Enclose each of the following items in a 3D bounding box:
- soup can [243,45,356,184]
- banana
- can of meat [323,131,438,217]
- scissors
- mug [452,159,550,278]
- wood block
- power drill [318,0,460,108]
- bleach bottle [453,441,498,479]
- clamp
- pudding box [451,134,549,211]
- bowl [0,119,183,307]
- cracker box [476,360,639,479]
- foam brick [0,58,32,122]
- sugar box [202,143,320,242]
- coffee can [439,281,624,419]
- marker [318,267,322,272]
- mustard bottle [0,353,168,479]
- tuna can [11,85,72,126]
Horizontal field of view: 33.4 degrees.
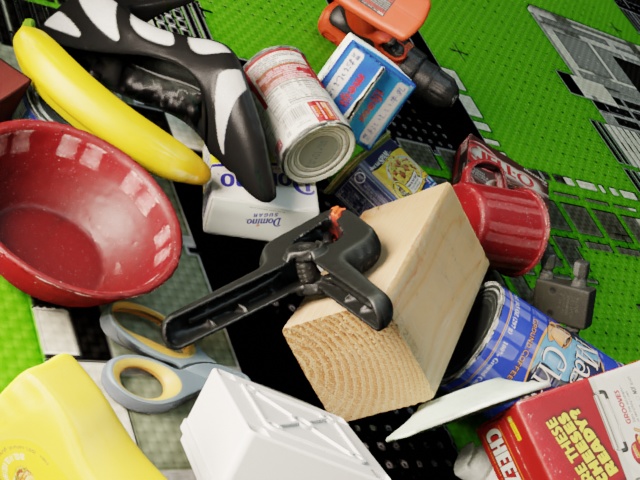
[{"bbox_3d":[-0.021,-0.105,0.892,0.068,0.069,0.102,6,42,-41],"label":"soup can"},{"bbox_3d":[-0.168,-0.105,0.816,0.198,0.037,0.069,42,33,3],"label":"banana"},{"bbox_3d":[0.064,-0.047,1.024,0.084,0.058,0.102,44,34,3],"label":"can of meat"},{"bbox_3d":[-0.070,0.111,0.745,0.201,0.016,0.096,33,35,-9],"label":"scissors"},{"bbox_3d":[0.165,-0.024,1.056,0.081,0.093,0.117,8,76,-33],"label":"mug"},{"bbox_3d":[0.060,0.045,0.860,0.090,0.091,0.205,61,30,-15],"label":"wood block"},{"bbox_3d":[0.075,-0.219,1.148,0.184,0.057,0.187,33,-8,8],"label":"power drill"},{"bbox_3d":[0.214,0.239,0.834,0.250,0.068,0.102,32,39,-6],"label":"bleach bottle"},{"bbox_3d":[-0.019,0.025,0.788,0.210,0.165,0.036,-67,146,-67],"label":"clamp"},{"bbox_3d":[0.200,-0.058,1.184,0.113,0.039,0.090,32,34,-11],"label":"pudding box"},{"bbox_3d":[-0.179,-0.008,0.741,0.162,0.055,0.162,26,36,-21],"label":"bowl"},{"bbox_3d":[0.244,0.178,0.799,0.213,0.072,0.164,-13,69,-29],"label":"cracker box"},{"bbox_3d":[-0.264,-0.113,0.782,0.078,0.053,0.051,35,34,-5],"label":"foam brick"},{"bbox_3d":[-0.055,-0.074,0.931,0.093,0.048,0.176,7,40,-15],"label":"sugar box"},{"bbox_3d":[0.177,0.114,0.904,0.140,0.103,0.102,33,34,-10],"label":"coffee can"},{"bbox_3d":[-0.006,0.001,0.932,0.020,0.020,0.121,-3,52,-46],"label":"marker"},{"bbox_3d":[-0.109,0.160,0.577,0.192,0.096,0.058,48,34,11],"label":"mustard bottle"},{"bbox_3d":[-0.198,-0.094,0.841,0.086,0.034,0.086,26,36,-21],"label":"tuna can"}]
